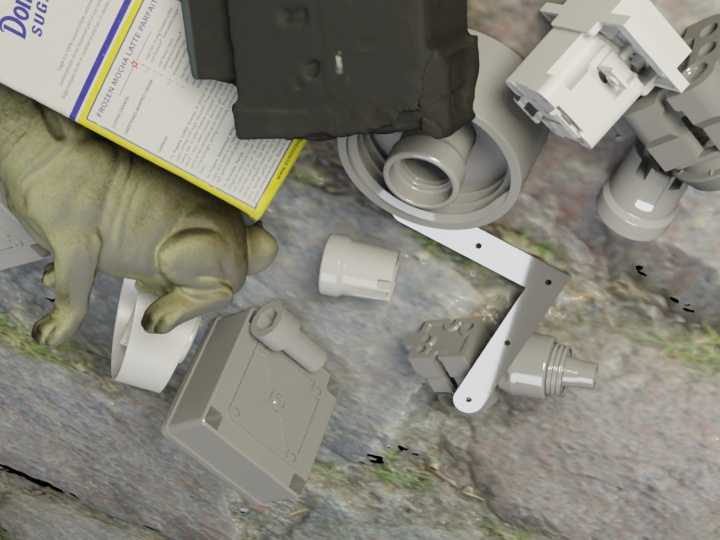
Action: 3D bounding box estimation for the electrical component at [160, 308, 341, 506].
[{"bbox_3d":[-0.080,0.104,0.814,0.056,0.108,0.109,-19,128,41],"label":"electrical component"}]

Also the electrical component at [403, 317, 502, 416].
[{"bbox_3d":[0.069,0.066,0.736,0.066,0.048,0.055,-5,129,36],"label":"electrical component"}]

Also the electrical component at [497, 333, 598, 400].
[{"bbox_3d":[0.123,0.064,0.704,0.062,0.043,0.043,9,143,20],"label":"electrical component"}]

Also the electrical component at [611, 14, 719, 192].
[{"bbox_3d":[0.158,-0.073,0.491,0.078,0.058,0.057,-20,124,44],"label":"electrical component"}]

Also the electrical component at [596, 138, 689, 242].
[{"bbox_3d":[0.148,-0.044,0.552,0.040,0.040,0.046,21,139,3],"label":"electrical component"}]

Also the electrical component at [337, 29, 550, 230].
[{"bbox_3d":[0.040,-0.067,0.562,0.108,0.060,0.108,15,144,11],"label":"electrical component"}]

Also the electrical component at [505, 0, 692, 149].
[{"bbox_3d":[0.103,-0.091,0.481,0.042,0.063,0.081,40,-177,-23],"label":"electrical component"}]

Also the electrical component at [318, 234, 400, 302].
[{"bbox_3d":[0.000,0.000,0.693,0.046,0.040,0.040,11,144,7],"label":"electrical component"}]

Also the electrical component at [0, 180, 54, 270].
[{"bbox_3d":[-0.268,-0.054,0.755,0.109,0.056,0.108,-11,133,39],"label":"electrical component"}]

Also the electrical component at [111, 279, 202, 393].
[{"bbox_3d":[-0.151,0.036,0.778,0.064,0.099,0.099,24,146,-13],"label":"electrical component"}]
